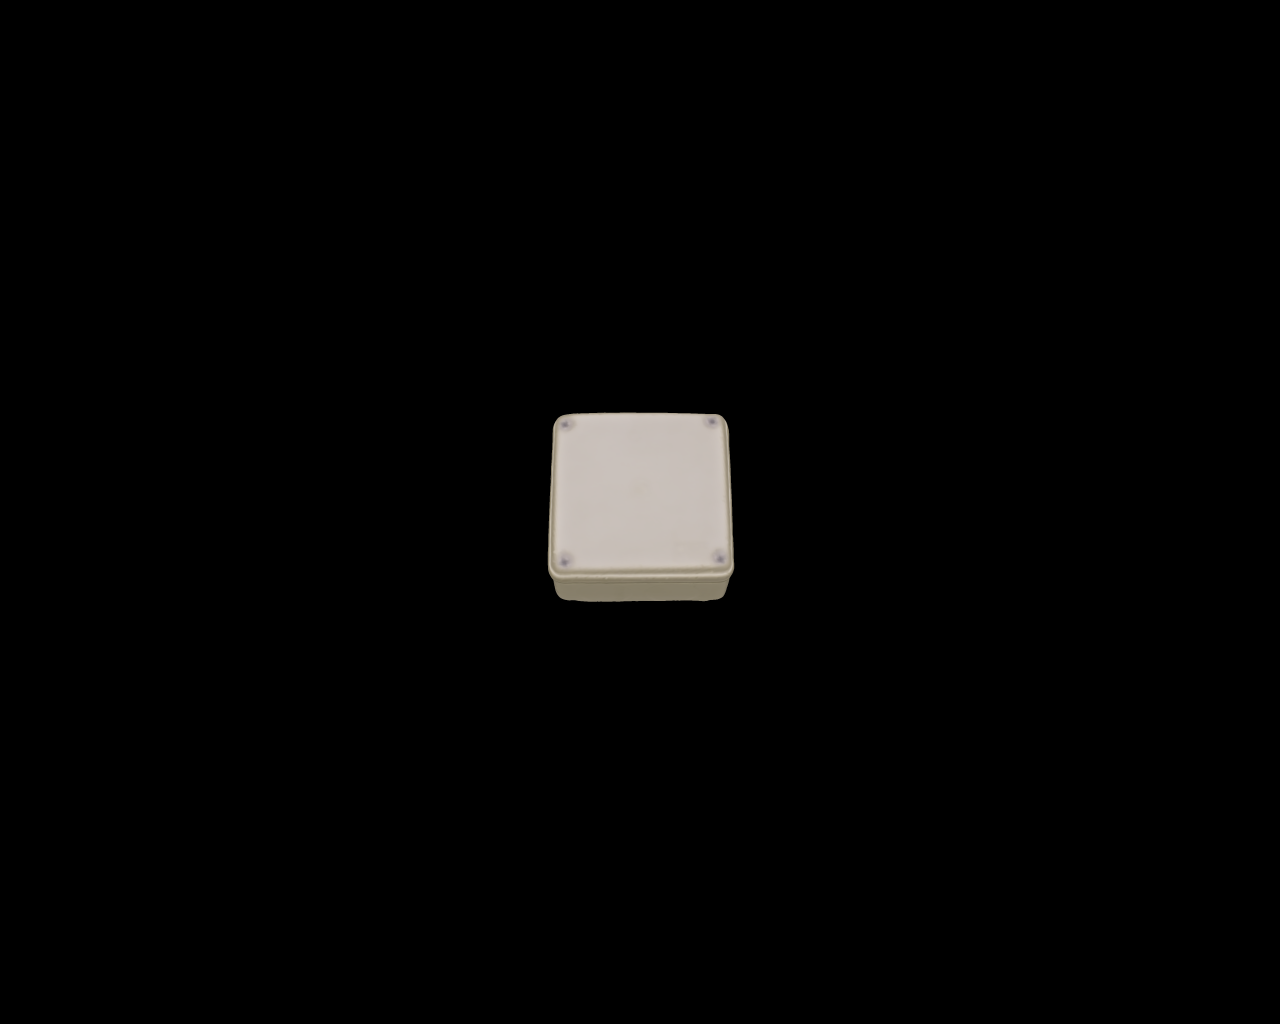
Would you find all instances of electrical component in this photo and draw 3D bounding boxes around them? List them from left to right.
[{"bbox_3d":[0.001,-0.003,0.650,0.109,0.109,0.056,0,-24,0],"label":"electrical component"}]
